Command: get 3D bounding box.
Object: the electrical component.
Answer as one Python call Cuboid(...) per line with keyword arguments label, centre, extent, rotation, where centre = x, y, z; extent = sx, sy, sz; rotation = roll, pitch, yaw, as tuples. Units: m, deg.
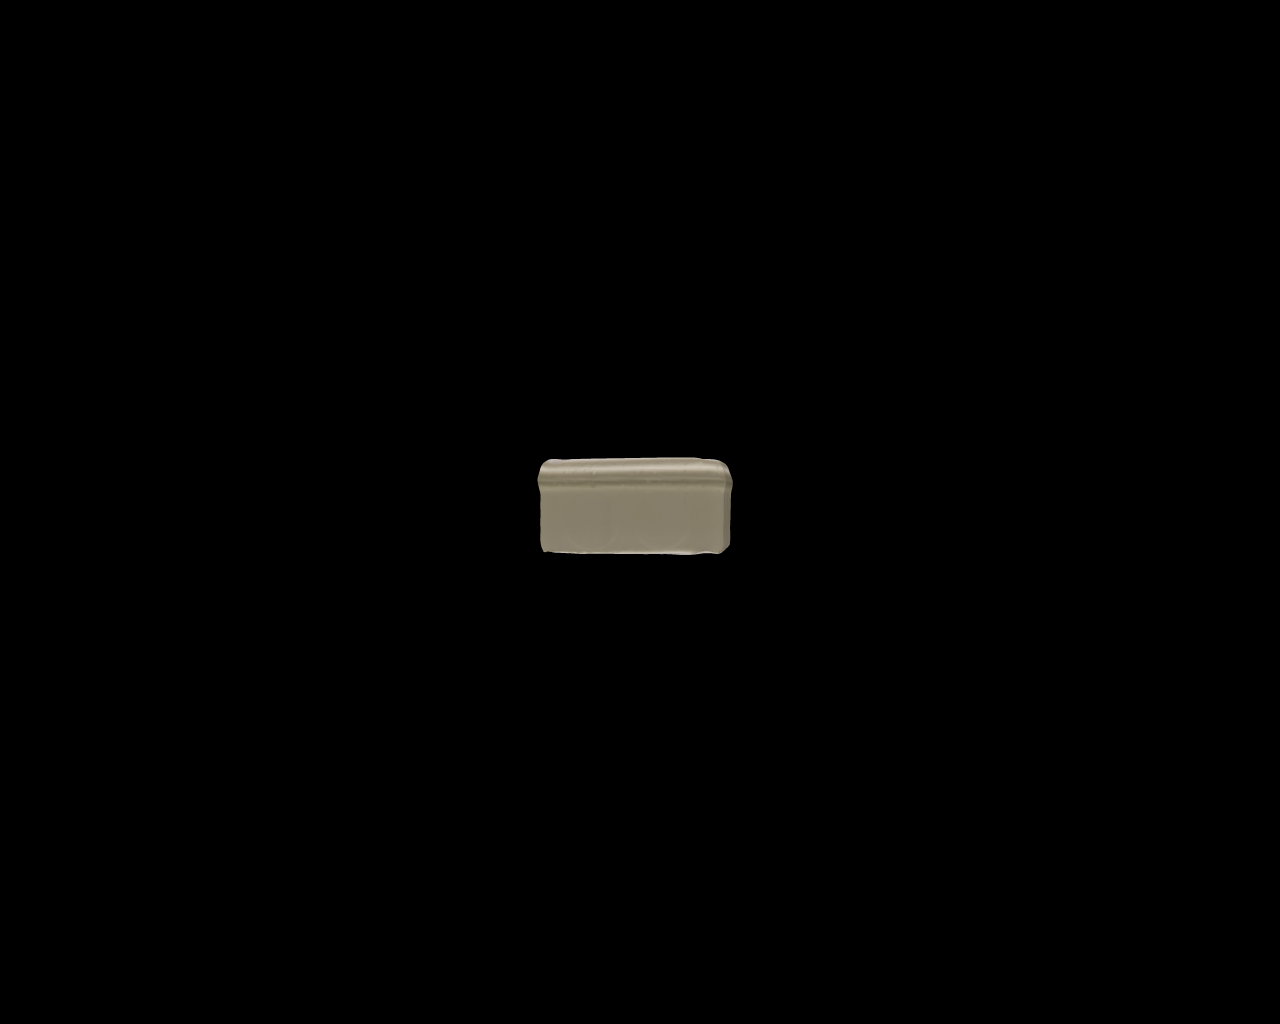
Cuboid(label="electrical component", centre=(0.001, -0.003, 0.650), extent=(0.109, 0.056, 0.109), rotation=(0, 0, 8))
